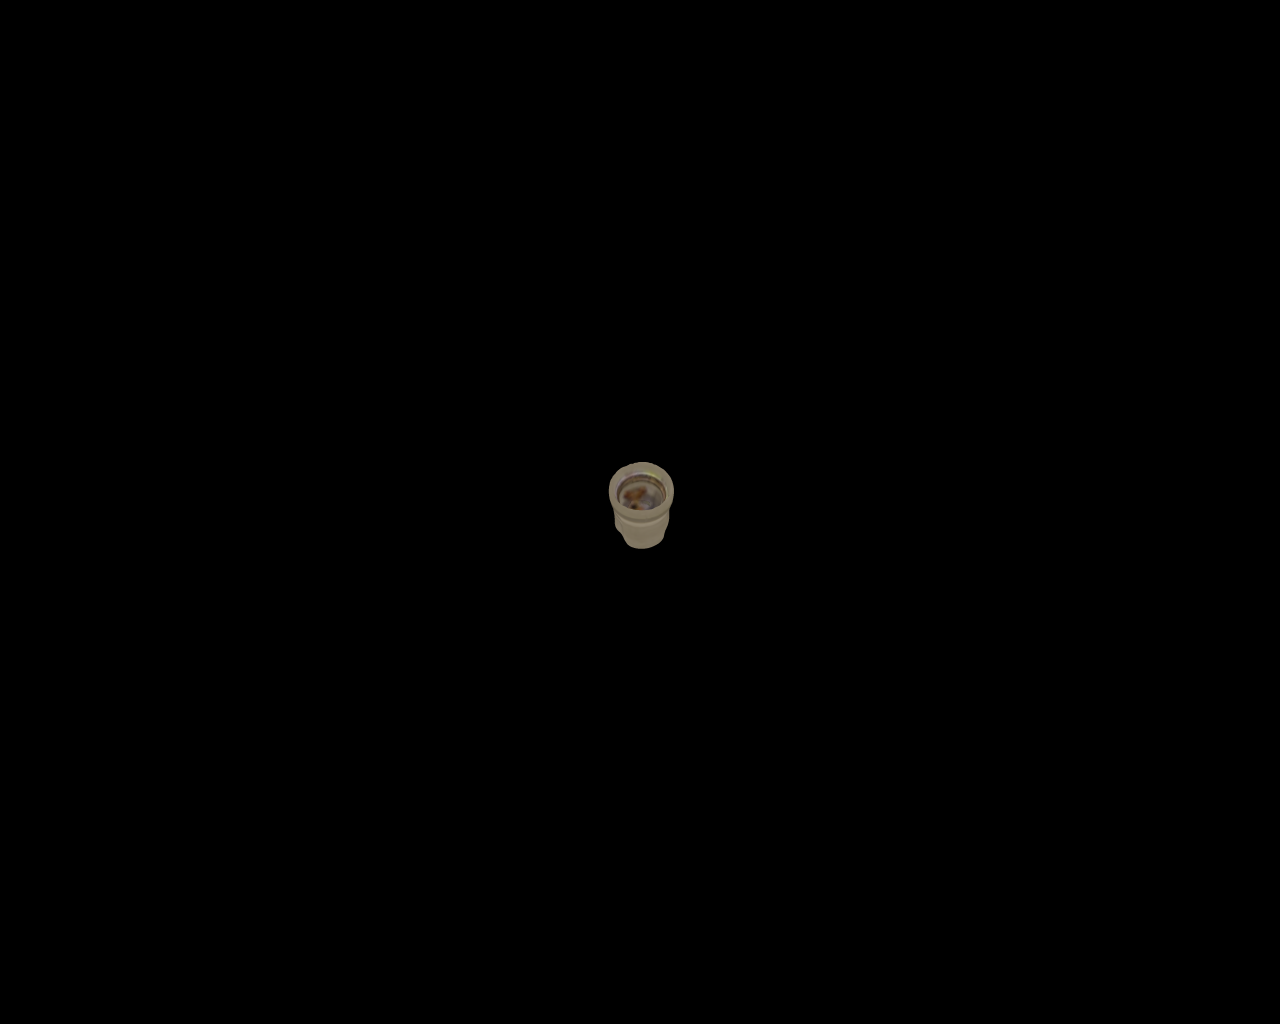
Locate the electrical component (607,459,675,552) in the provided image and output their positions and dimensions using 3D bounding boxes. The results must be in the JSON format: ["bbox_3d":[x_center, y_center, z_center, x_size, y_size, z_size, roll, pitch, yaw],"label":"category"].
[{"bbox_3d":[0.001,-0.003,0.650,0.040,0.040,0.046,0,-36,0],"label":"electrical component"}]
